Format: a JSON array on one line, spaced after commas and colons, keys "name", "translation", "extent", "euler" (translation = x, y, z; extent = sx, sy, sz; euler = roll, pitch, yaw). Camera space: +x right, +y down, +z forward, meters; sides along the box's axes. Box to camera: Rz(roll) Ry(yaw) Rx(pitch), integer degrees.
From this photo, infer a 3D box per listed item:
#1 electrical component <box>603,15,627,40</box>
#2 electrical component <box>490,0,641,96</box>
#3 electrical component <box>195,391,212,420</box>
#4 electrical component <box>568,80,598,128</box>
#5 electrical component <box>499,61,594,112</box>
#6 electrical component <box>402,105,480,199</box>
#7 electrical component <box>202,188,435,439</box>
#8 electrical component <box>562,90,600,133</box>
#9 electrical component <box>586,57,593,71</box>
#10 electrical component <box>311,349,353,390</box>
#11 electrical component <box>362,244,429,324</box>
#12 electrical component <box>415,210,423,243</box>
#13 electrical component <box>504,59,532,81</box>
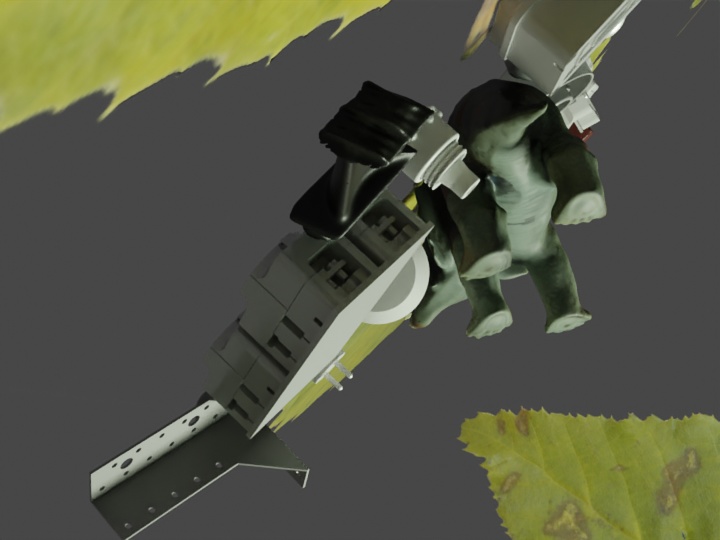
[{"name": "electrical component", "translation": [0.197, -0.216, 0.881], "extent": [0.048, 0.048, 0.062], "euler": [-51, 179, 30]}, {"name": "electrical component", "translation": [0.142, -0.178, 0.694], "extent": [0.113, 0.057, 0.078], "euler": [-47, 173, -6]}, {"name": "electrical component", "translation": [-0.112, 0.117, 0.877], "extent": [0.043, 0.043, 0.081], "euler": [-46, 173, -13]}, {"name": "electrical component", "translation": [0.195, -0.171, 1.058], "extent": [0.096, 0.061, 0.062], "euler": [-49, 173, 15]}, {"name": "electrical component", "translation": [0.149, -0.161, 0.923], "extent": [0.099, 0.064, 0.099], "euler": [-32, 170, -7]}, {"name": "electrical component", "translation": [0.050, -0.073, 0.702], "extent": [0.048, 0.062, 0.048], "euler": [-46, 173, -7]}, {"name": "electrical component", "translation": [-0.037, 0.026, 0.742], "extent": [0.105, 0.060, 0.186], "euler": [-42, 172, -39]}, {"name": "electrical component", "translation": [0.178, -0.159, 0.998], "extent": [0.057, 0.078, 0.058], "euler": [-29, -160, 19]}, {"name": "electrical component", "translation": [0.209, -0.198, 1.104], "extent": [0.061, 0.035, 0.035], "euler": [-44, 173, -11]}, {"name": "electrical component", "translation": [-0.039, 0.072, 0.932], "extent": [0.047, 0.077, 0.065], "euler": [-39, 170, -50]}, {"name": "electrical component", "translation": [0.015, 0.001, 0.849], "extent": [0.080, 0.080, 0.051], "euler": [-48, 179, 6]}, {"name": "electrical component", "translation": [0.097, -0.070, 1.089], "extent": [0.079, 0.044, 0.077], "euler": [-33, 166, -40]}, {"name": "electrical component", "translation": [0.123, -0.156, 0.769], "extent": [0.048, 0.048, 0.062], "euler": [-45, 180, -16]}]
